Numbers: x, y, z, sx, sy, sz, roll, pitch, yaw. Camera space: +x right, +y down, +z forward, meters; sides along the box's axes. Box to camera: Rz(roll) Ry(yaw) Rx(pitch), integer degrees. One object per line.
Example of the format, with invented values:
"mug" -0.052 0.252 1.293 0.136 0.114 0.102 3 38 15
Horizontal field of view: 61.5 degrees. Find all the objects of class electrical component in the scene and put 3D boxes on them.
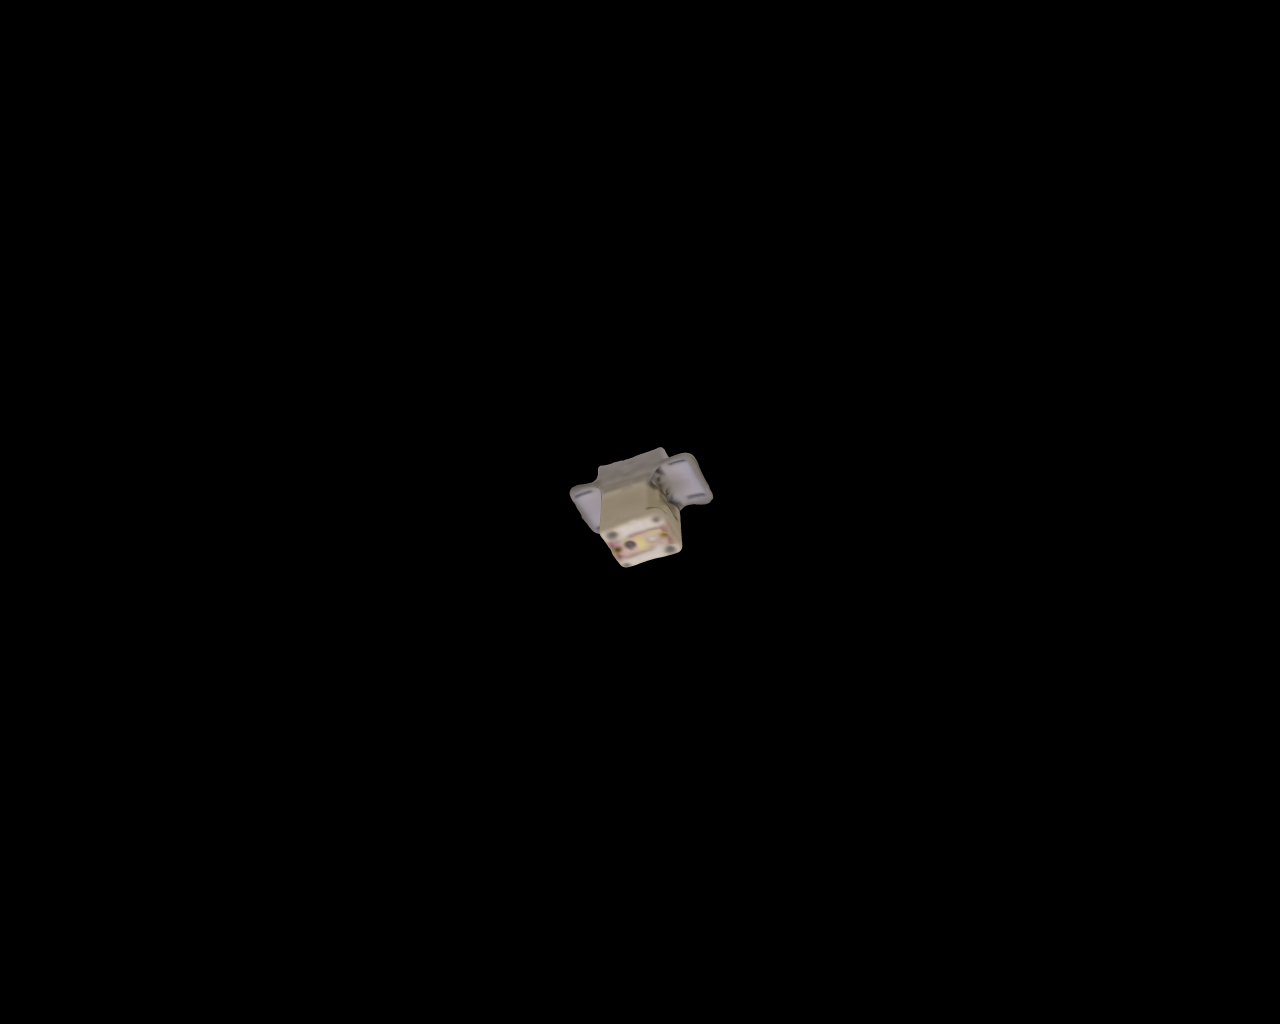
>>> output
"electrical component" 0.001 -0.003 0.650 0.081 0.064 0.042 -17 -48 16
